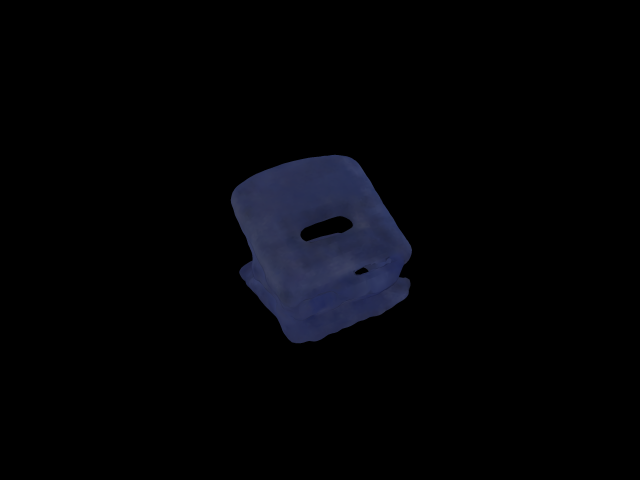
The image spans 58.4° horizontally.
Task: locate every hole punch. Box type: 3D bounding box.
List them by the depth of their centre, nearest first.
[{"bbox_3d":[0.004,0.001,0.400,0.109,0.091,0.100,-20,40,-25],"label":"hole punch"}]
